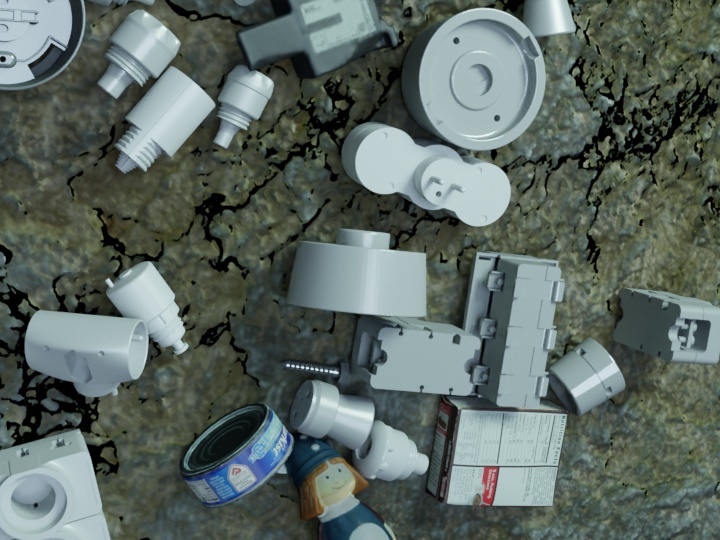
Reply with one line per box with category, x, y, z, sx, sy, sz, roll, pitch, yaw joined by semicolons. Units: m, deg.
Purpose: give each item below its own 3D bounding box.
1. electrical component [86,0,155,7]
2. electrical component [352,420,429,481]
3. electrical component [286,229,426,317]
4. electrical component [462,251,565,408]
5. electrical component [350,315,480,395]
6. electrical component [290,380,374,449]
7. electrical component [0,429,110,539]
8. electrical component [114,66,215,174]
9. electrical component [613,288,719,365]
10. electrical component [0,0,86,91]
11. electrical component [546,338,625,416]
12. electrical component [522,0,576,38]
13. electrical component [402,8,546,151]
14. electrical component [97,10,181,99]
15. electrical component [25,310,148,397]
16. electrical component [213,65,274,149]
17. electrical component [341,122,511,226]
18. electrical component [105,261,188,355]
electrical component;-0.175;-0.202;0.760;0.061;0.035;0.035;15;94;-25
electrical component;0.028;0.155;0.895;0.062;0.048;0.048;23;91;-29
electrical component;0.000;0.000;0.825;0.108;0.108;0.060;5;92;-21
electrical component;0.129;0.050;0.903;0.079;0.063;0.121;5;97;-21
electrical component;0.043;0.068;0.878;0.089;0.056;0.050;7;97;-22
electrical component;-0.023;0.116;0.868;0.055;0.045;0.045;21;92;-22
electrical component;-0.232;0.207;0.797;0.089;0.062;0.150;-14;104;-18
electrical component;-0.148;-0.103;0.783;0.043;0.043;0.081;42;84;-22
electrical component;0.273;0.049;0.942;0.056;0.089;0.050;6;97;-21
electrical component;-0.239;-0.171;0.725;0.099;0.064;0.099;-4;101;-20
electrical component;0.196;0.095;0.941;0.047;0.055;0.055;-33;109;-9
electrical component;0.151;-0.218;0.873;0.045;0.045;0.055;-11;103;-18
electrical component;0.085;-0.150;0.852;0.108;0.060;0.108;-4;101;-20
electrical component;-0.162;-0.151;0.769;0.043;0.043;0.062;40;86;-22
electrical component;-0.196;0.066;0.789;0.077;0.043;0.079;5;136;7
electrical component;-0.091;-0.121;0.806;0.035;0.035;0.061;26;92;-23
electrical component;0.059;-0.073;0.847;0.138;0.074;0.052;17;99;-22
electrical component;-0.156;0.030;0.805;0.040;0.040;0.078;-37;110;-11
